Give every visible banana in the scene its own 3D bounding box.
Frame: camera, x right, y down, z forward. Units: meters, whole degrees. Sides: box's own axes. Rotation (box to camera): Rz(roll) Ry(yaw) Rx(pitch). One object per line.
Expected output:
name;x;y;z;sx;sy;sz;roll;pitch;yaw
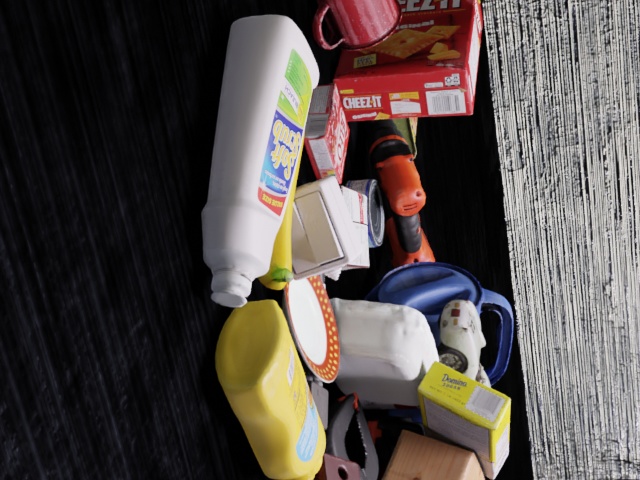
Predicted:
banana;-0.035;-0.028;0.945;0.037;0.070;0.198;24;48;-29

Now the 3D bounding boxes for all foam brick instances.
foam brick;0.006;0.244;0.984;0.052;0.051;0.078;27;44;-41

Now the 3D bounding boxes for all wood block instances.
wood block;0.101;0.329;1.176;0.206;0.091;0.090;-64;153;-24

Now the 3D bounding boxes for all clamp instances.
clamp;0.033;0.258;1.102;0.164;0.036;0.210;46;33;-32
clamp;0.090;0.234;1.309;0.171;0.120;0.039;17;72;-51

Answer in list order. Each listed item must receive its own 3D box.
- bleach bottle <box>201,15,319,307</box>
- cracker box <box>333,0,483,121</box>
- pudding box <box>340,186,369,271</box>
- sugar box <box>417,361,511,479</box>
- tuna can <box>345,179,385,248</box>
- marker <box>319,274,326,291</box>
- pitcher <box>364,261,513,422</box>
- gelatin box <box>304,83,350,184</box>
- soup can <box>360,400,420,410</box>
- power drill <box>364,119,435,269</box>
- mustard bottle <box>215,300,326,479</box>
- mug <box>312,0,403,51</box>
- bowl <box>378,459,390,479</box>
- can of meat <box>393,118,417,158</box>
bleach bottle;-0.054;-0.060;0.885;0.102;0.068;0.250;61;32;-57
cracker box;0.115;-0.238;1.345;0.213;0.164;0.072;-75;158;-48
pudding box;0.025;-0.012;1.199;0.113;0.039;0.090;10;78;-72
sugar box;0.161;0.201;1.177;0.048;0.093;0.176;-56;158;-18
tuna can;0.055;-0.032;1.321;0.086;0.034;0.086;-4;90;-75
marker;-0.007;0.001;1.115;0.020;0.020;0.121;-6;92;-74
pitcher;0.153;0.160;1.392;0.144;0.149;0.243;-28;130;-32
gelatin box;0.008;-0.117;1.179;0.073;0.030;0.089;70;22;-45
soup can;0.092;0.168;1.275;0.068;0.102;0.068;-4;90;-75
power drill;0.103;-0.058;1.420;0.187;0.057;0.184;74;2;-46
mustard bottle;-0.034;0.146;0.906;0.096;0.058;0.191;-86;163;-46
mug;0.031;-0.270;1.218;0.117;0.093;0.081;-49;141;-15
bowl;0.093;0.338;1.328;0.162;0.055;0.162;-4;90;-75
can of meat;0.103;-0.172;1.490;0.084;0.057;0.102;-81;160;-47
